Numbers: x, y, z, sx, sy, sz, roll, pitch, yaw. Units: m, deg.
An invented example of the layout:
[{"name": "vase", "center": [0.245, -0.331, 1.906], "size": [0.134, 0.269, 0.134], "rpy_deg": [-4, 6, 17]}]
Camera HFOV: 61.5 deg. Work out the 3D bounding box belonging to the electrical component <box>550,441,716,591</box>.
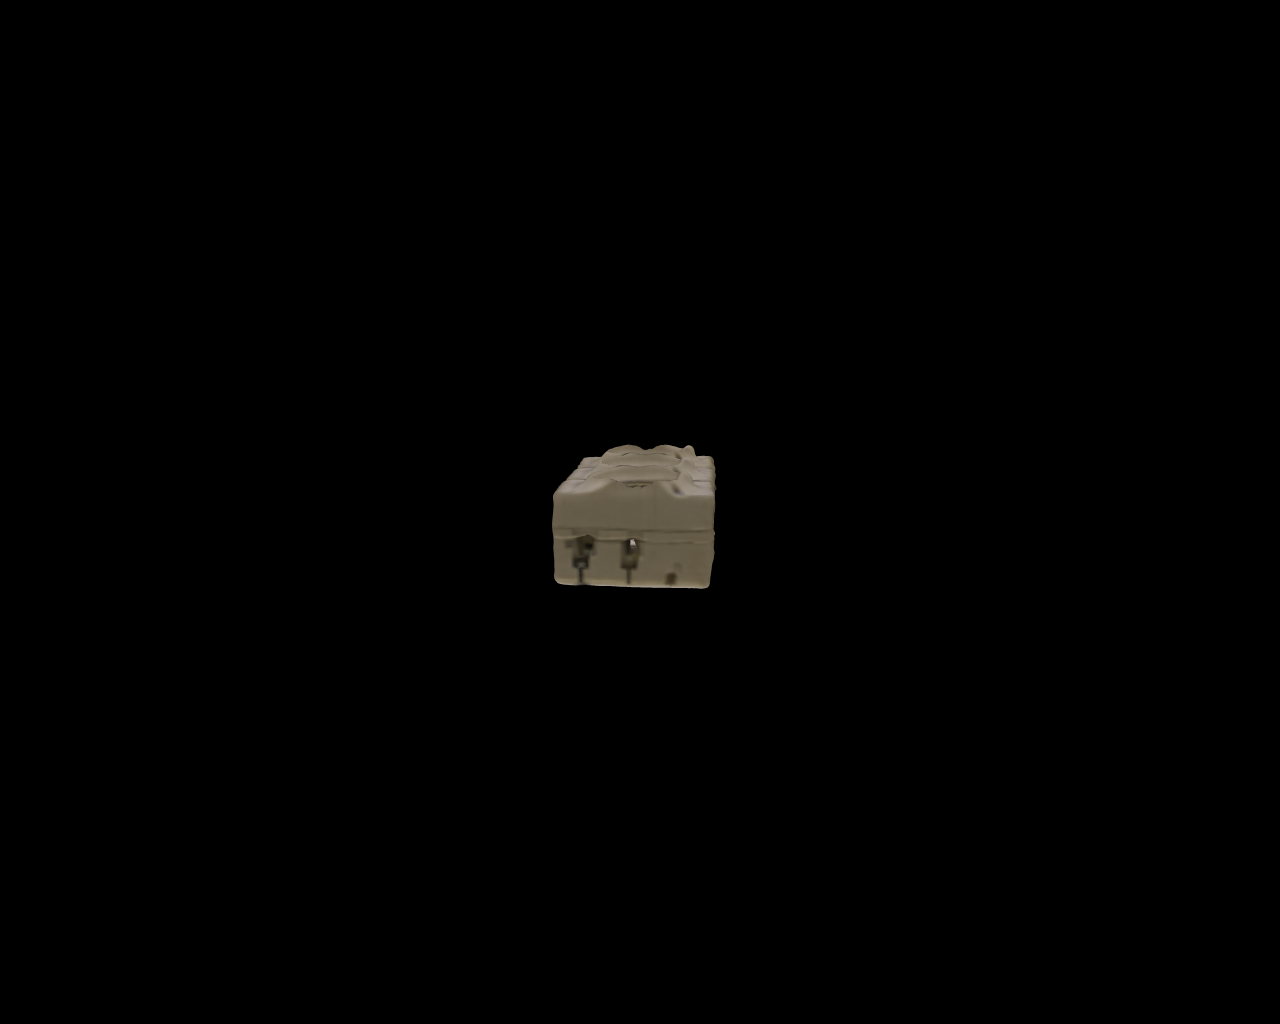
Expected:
[{"name": "electrical component", "center": [0.001, -0.003, 0.650], "size": [0.089, 0.061, 0.150], "rpy_deg": [1, 11, 4]}]
